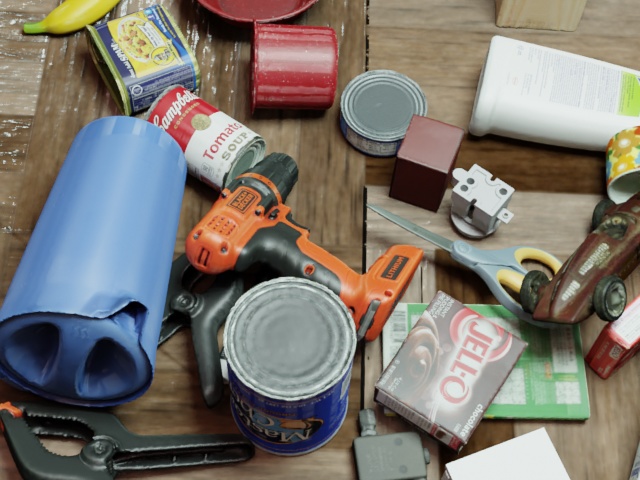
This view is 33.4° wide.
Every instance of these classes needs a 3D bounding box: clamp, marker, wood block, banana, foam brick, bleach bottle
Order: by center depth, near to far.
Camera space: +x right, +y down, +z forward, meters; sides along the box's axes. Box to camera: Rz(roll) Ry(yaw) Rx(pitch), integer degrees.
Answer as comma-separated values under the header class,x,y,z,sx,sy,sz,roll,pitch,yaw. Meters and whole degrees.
class,x,y,z,sx,sy,sz,roll,pitch,yaw
clamp,-0.178,0.188,0.860,0.210,0.036,0.164,17,37,13
clamp,-0.108,0.070,0.941,0.120,0.039,0.171,21,65,20
marker,-0.066,0.073,0.958,0.020,0.020,0.121,20,63,9
foam brick,0.100,-0.072,1.008,0.051,0.078,0.053,21,63,8
bleach bottle,0.280,-0.126,1.051,0.251,0.068,0.102,14,63,4
wood block,0.236,-0.313,1.069,0.090,0.206,0.091,4,61,0
banana,-0.232,-0.282,1.137,0.070,0.037,0.197,29,65,12

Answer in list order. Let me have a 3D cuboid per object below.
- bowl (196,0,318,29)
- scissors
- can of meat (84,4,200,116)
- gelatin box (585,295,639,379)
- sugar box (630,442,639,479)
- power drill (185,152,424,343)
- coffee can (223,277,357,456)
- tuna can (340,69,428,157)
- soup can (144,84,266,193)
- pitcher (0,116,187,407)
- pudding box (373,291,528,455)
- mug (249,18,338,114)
class,x,y,z,sx,sy,sz,roll,pitch,yaw
bowl,-0.065,-0.277,1.127,0.162,0.055,0.162,0,61,-1
scissors,0.145,0.006,0.981,0.202,0.016,0.096,38,46,15
can of meat,-0.178,-0.183,1.074,0.083,0.057,0.102,-23,65,-16
gelatin box,0.278,0.075,0.934,0.089,0.073,0.030,-38,69,-20
sugar box,0.318,0.152,0.877,0.093,0.048,0.176,17,87,8
power drill,-0.006,0.001,0.957,0.188,0.057,0.184,26,38,8
coffee can,-0.025,0.107,0.872,0.103,0.140,0.103,1,62,-1
tuna can,0.062,-0.125,1.060,0.086,0.034,0.086,0,61,-1
soup can,-0.111,-0.094,1.021,0.102,0.068,0.068,33,66,15
pitcher,-0.194,0.014,0.920,0.149,0.145,0.242,4,49,3
pudding box,0.111,0.112,0.911,0.090,0.039,0.113,31,65,14
mug,-0.028,-0.176,1.064,0.081,0.093,0.117,1,25,-7
